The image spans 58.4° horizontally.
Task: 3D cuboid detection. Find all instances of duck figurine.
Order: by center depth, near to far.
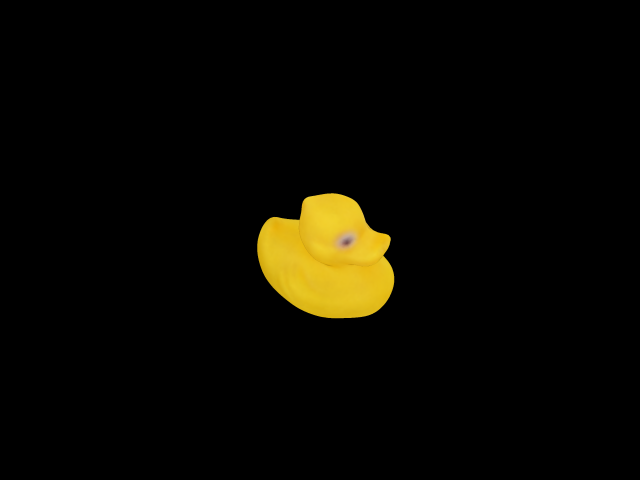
[{"bbox_3d":[0.004,0.001,0.400,0.104,0.086,0.077,21,56,15],"label":"duck figurine"}]
